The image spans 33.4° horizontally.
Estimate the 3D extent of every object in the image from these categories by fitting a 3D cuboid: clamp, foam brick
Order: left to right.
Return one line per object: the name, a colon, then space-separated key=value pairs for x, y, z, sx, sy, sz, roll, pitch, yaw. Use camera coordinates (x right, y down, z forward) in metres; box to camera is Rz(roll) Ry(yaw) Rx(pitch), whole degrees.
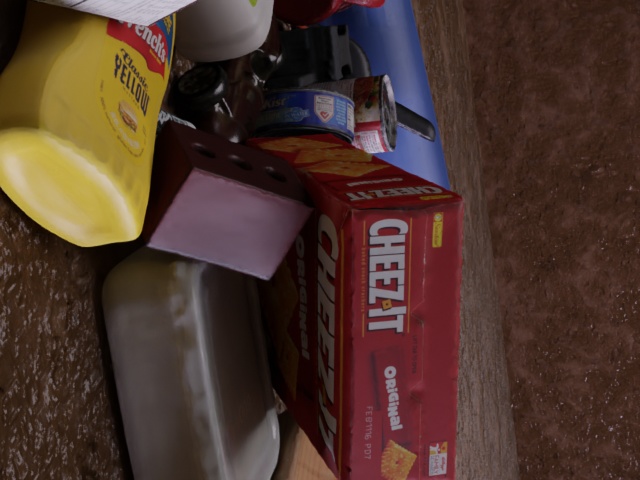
foam brick: x=-0.053 y=-0.021 z=0.566 sx=0.051 sy=0.078 sz=0.053 roll=-58 pitch=-145 yaw=22
clamp: x=0.032 y=-0.134 z=0.999 sx=0.171 sy=0.120 sz=0.039 roll=67 pitch=-12 yaw=-12

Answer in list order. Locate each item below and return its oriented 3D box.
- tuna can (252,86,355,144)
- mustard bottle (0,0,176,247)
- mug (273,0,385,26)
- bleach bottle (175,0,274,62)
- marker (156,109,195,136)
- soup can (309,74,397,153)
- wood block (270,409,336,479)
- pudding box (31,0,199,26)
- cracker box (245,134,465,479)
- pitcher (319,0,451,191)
tuna can: x=-0.015 y=-0.095 z=0.865 sx=0.086 sy=0.086 sz=0.034 roll=36 pitch=53 yaw=-72
mustard bottle: x=-0.110 y=-0.099 z=0.537 sx=0.096 sy=0.058 sz=0.191 roll=56 pitch=31 yaw=-50
mug: x=0.002 y=-0.230 z=0.930 sx=0.093 sy=0.117 sz=0.081 roll=-66 pitch=175 yaw=29
bleach bottle: x=-0.096 y=-0.224 z=0.629 sx=0.250 sy=0.068 sz=0.102 roll=61 pitch=28 yaw=-54
marker: x=-0.103 y=-0.072 z=0.638 sx=0.121 sy=0.020 sz=0.020 roll=18 pitch=68 yaw=-75
soup can: x=0.012 y=-0.107 z=0.941 sx=0.068 sy=0.102 sz=0.068 roll=-4 pitch=90 yaw=-76
wood block: x=-0.022 y=0.217 z=0.667 sx=0.090 sy=0.090 sz=0.206 roll=39 pitch=35 yaw=-20
pudding box: x=-0.096 y=-0.126 z=0.441 sx=0.113 sy=0.090 sz=0.039 roll=7 pitch=81 yaw=-38
cracker box: x=0.011 y=0.033 z=0.644 sx=0.214 sy=0.072 sz=0.164 roll=-140 pitch=-133 yaw=-67
pitcher: x=0.049 y=-0.124 z=1.080 sx=0.149 sy=0.145 sz=0.243 roll=-83 pitch=163 yaw=-80
